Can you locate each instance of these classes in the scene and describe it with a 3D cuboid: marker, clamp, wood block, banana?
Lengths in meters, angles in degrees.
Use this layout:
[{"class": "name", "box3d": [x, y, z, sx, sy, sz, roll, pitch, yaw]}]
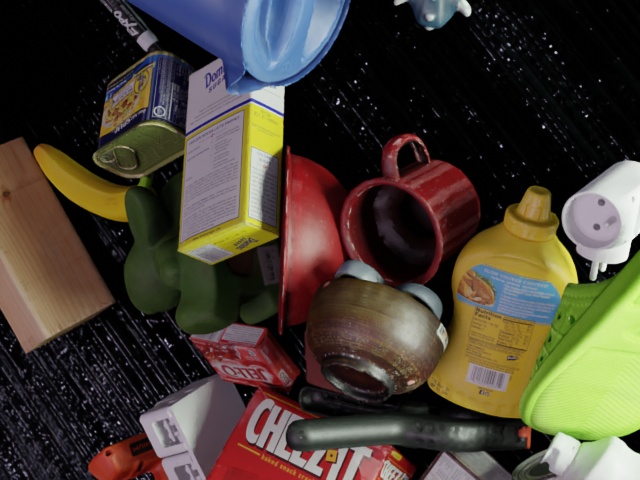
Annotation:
[{"class": "marker", "box3d": [-0.178, -0.206, 1.015, 0.121, 0.020, 0.020, 49, 130, 10]}, {"class": "clamp", "box3d": [0.071, 0.156, 0.894, 0.210, 0.164, 0.036, 4, 94, 10]}, {"class": "wood block", "box3d": [-0.320, 0.006, 1.158, 0.206, 0.090, 0.090, 61, 147, 0]}, {"class": "banana", "box3d": [-0.225, -0.056, 1.101, 0.198, 0.037, 0.069, 14, 118, 40]}]

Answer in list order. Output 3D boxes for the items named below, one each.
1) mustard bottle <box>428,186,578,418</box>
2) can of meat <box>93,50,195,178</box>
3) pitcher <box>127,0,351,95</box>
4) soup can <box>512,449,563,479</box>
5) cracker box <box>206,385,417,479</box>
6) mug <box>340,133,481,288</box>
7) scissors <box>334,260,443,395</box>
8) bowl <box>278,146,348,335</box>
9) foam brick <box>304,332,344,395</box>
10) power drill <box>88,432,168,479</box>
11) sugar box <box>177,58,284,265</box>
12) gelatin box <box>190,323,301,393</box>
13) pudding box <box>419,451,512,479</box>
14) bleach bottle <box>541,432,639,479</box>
[{"class": "mustard bottle", "box3d": [0.149, 0.046, 0.841, 0.096, 0.058, 0.192, 16, 119, 11]}, {"class": "can of meat", "box3d": [-0.161, -0.116, 0.992, 0.102, 0.057, 0.084, -23, 54, 41]}, {"class": "pitcher", "box3d": [-0.096, -0.241, 0.878, 0.243, 0.149, 0.145, 32, 140, 27]}, {"class": "soup can", "box3d": [0.207, 0.226, 0.871, 0.069, 0.068, 0.102, -23, 93, 41]}, {"class": "cracker box", "box3d": [-0.035, 0.261, 0.978, 0.164, 0.213, 0.072, 19, 162, 35]}, {"class": "mug", "box3d": [0.074, -0.028, 0.855, 0.093, 0.081, 0.117, -1, 109, 38]}, {"class": "scissors", "box3d": [0.076, 0.082, 0.881, 0.096, 0.016, 0.201, 6, 146, 36]}, {"class": "bowl", "box3d": [-0.006, 0.001, 0.911, 0.055, 0.162, 0.162, 2, 116, -3]}, {"class": "foam brick", "box3d": [0.028, 0.095, 0.947, 0.051, 0.078, 0.053, 13, 116, 31]}, {"class": "power drill", "box3d": [-0.169, 0.300, 1.129, 0.057, 0.184, 0.188, -45, 70, 40]}, {"class": "sugar box", "box3d": [-0.075, -0.076, 0.915, 0.094, 0.048, 0.176, -21, 56, 42]}, {"class": "gelatin box", "box3d": [-0.073, 0.113, 1.044, 0.089, 0.030, 0.073, 6, 142, 37]}, {"class": "pudding box", "box3d": [0.140, 0.239, 0.948, 0.113, 0.039, 0.090, 40, 128, 16]}, {"class": "bleach bottle", "box3d": [0.284, 0.211, 0.782, 0.251, 0.068, 0.103, 29, 126, 15]}]
